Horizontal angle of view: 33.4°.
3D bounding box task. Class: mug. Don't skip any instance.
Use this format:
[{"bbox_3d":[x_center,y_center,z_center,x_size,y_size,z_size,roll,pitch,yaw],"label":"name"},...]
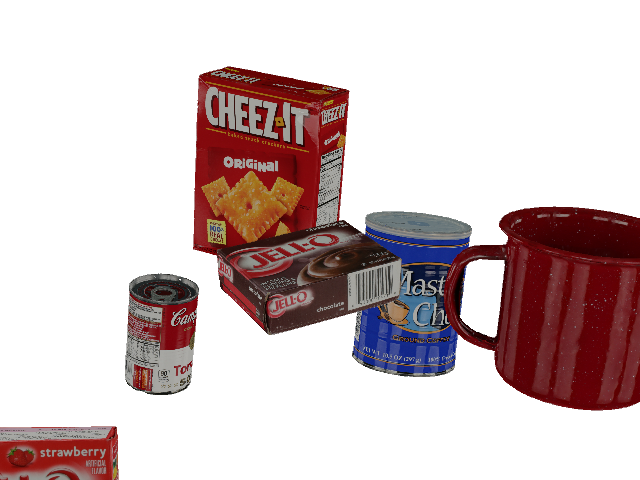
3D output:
[{"bbox_3d":[0.121,0.033,0.544,0.117,0.081,0.093,5,17,2],"label":"mug"}]

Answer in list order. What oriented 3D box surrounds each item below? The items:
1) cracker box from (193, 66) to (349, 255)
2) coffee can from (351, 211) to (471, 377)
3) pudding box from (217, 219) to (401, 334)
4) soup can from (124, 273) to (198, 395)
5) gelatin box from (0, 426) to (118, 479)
[{"bbox_3d":[-0.061,-0.077,1.218,0.164,0.214,0.072,15,24,26],"label":"cracker box"},{"bbox_3d":[0.088,0.050,1.038,0.103,0.140,0.103,5,11,-1],"label":"coffee can"},{"bbox_3d":[-0.009,0.025,0.795,0.113,0.039,0.090,-12,26,-25],"label":"pudding box"},{"bbox_3d":[-0.158,0.093,1.052,0.068,0.102,0.068,6,20,-2],"label":"soup can"},{"bbox_3d":[-0.149,0.134,0.548,0.089,0.073,0.030,0,5,-3],"label":"gelatin box"}]
